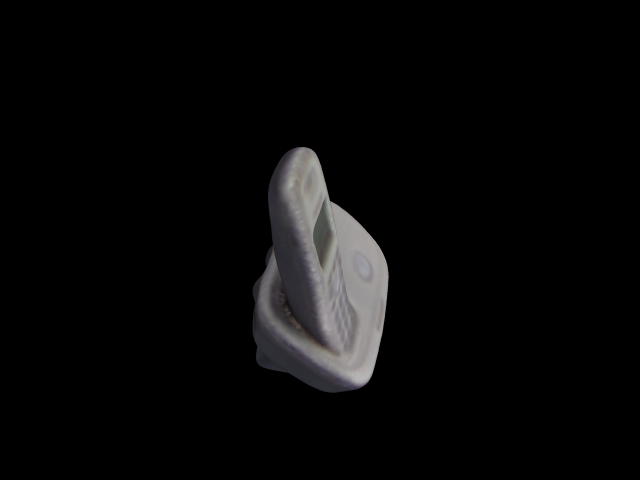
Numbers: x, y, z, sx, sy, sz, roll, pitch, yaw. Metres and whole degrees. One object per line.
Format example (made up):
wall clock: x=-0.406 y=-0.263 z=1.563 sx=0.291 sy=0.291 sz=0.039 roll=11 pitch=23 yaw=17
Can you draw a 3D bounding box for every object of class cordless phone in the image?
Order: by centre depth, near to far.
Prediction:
cordless phone: x=0.004 y=0.001 z=0.400 sx=0.094 sy=0.185 sz=0.147 roll=6 pitch=43 yaw=7
